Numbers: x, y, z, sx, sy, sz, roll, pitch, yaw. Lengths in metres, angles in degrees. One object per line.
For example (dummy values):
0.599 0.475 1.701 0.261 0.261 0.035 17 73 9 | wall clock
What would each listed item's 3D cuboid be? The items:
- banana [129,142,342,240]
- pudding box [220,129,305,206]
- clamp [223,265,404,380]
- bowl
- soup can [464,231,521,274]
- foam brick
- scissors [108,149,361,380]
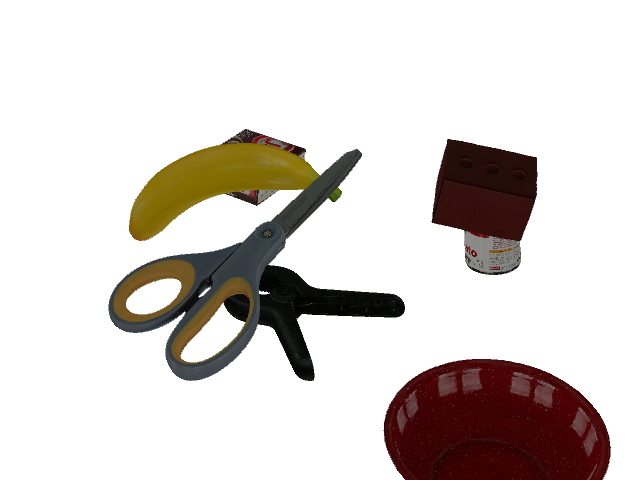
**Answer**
-0.084 -0.040 0.833 0.198 0.069 0.037 -9 28 29 | banana
-0.084 -0.091 1.305 0.090 0.039 0.113 19 36 23 | pudding box
-0.038 0.073 1.127 0.210 0.036 0.164 19 34 27 | clamp
0.126 0.159 0.782 0.162 0.055 0.162 -1 35 0 | bowl
0.202 -0.020 1.247 0.068 0.102 0.068 -4 30 2 | soup can
0.135 -0.041 0.876 0.078 0.051 0.053 12 44 1 | foam brick
-0.052 0.001 0.635 0.096 0.016 0.201 12 46 17 | scissors
